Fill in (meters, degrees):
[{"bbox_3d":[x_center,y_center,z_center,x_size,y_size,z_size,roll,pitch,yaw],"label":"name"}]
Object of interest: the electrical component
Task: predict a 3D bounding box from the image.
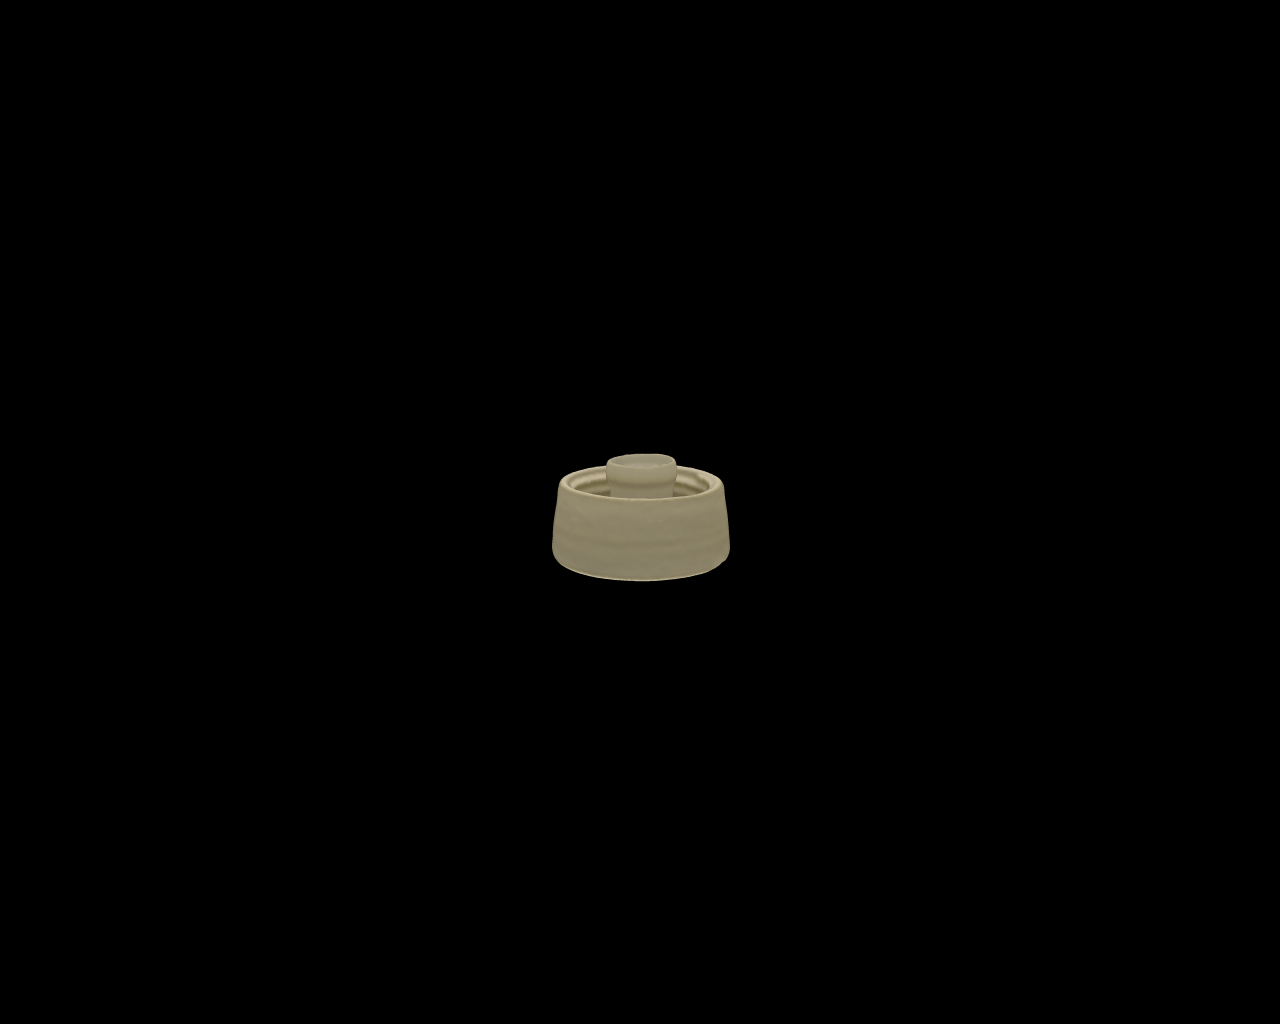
[{"bbox_3d":[0.001,-0.003,0.650,0.108,0.060,0.108,0,14,0],"label":"electrical component"}]
